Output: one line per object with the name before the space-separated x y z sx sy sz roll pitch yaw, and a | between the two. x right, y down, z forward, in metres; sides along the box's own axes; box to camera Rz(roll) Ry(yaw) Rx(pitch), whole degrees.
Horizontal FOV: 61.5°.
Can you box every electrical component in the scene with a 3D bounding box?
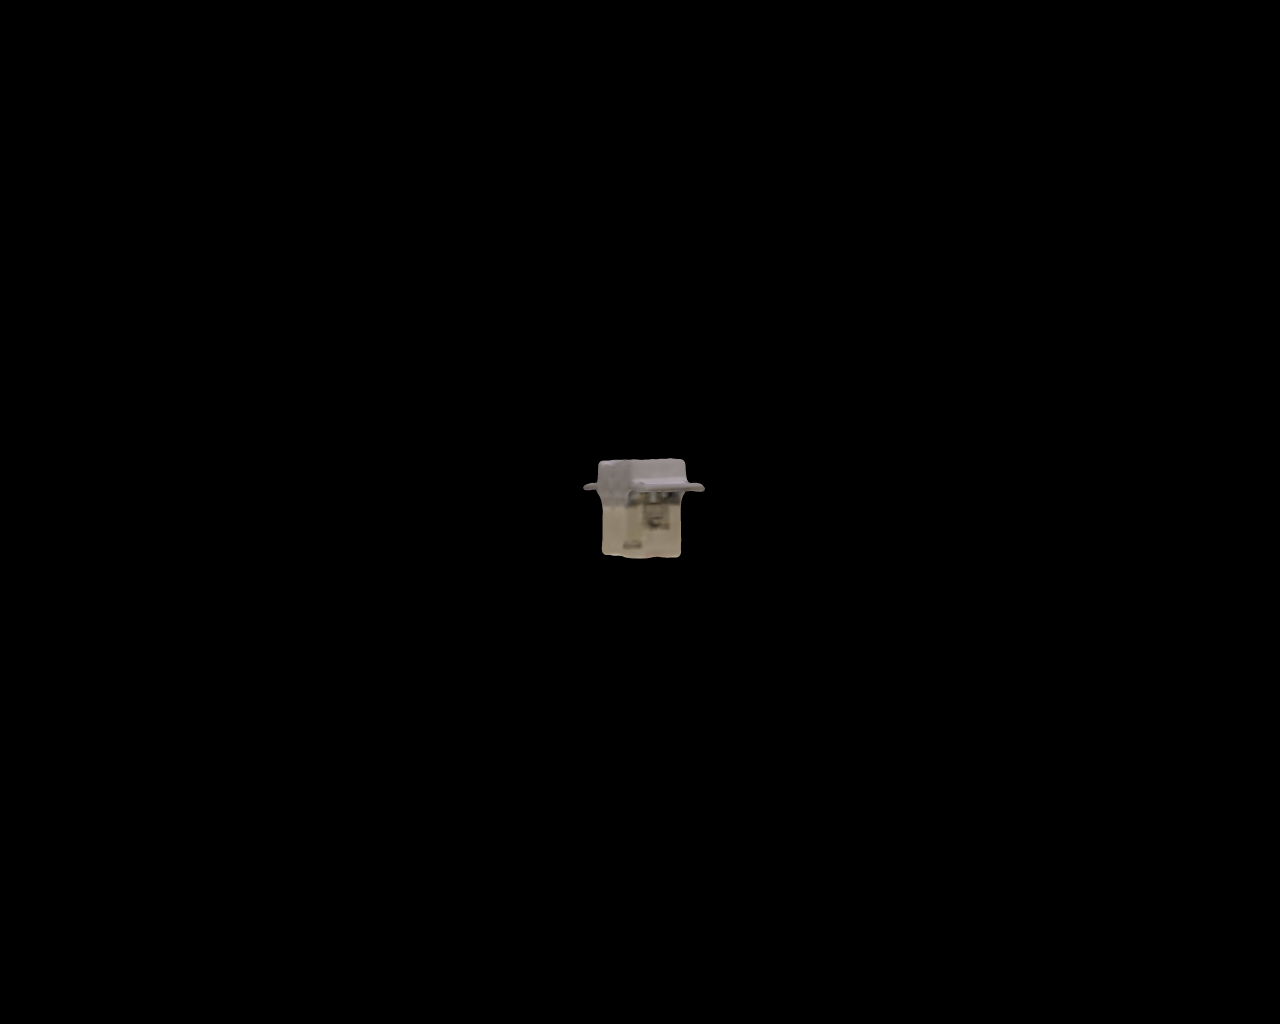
electrical component | 0.001 -0.003 0.650 0.042 0.063 0.081 -1 3 -28
